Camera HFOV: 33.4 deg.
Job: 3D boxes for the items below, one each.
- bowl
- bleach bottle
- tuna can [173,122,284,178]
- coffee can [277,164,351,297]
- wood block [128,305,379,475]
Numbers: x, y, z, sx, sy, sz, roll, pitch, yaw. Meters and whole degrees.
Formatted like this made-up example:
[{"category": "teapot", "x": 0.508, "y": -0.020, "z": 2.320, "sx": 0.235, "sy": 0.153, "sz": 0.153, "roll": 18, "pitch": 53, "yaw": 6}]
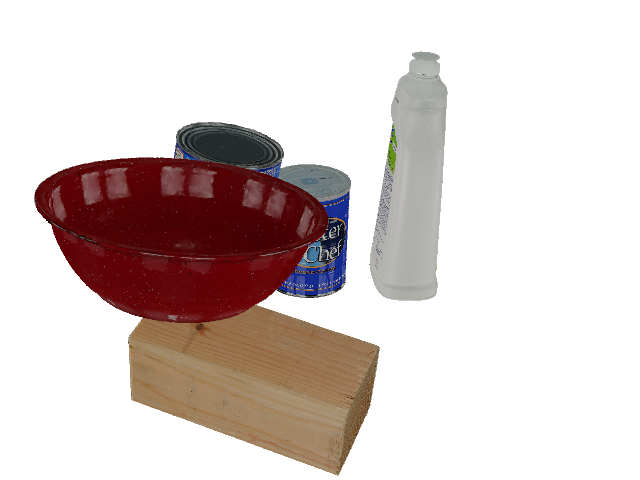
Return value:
[{"category": "bowl", "x": -0.078, "y": 0.003, "z": 0.598, "sx": 0.162, "sy": 0.055, "sz": 0.162, "roll": 7, "pitch": 20, "yaw": -3}, {"category": "bleach bottle", "x": 0.097, "y": -0.069, "z": 1.116, "sx": 0.068, "sy": 0.251, "sz": 0.102, "roll": 1, "pitch": 26, "yaw": -8}, {"category": "tuna can", "x": -0.074, "y": -0.062, "z": 0.844, "sx": 0.086, "sy": 0.034, "sz": 0.086, "roll": 10, "pitch": 26, "yaw": -5}, {"category": "coffee can", "x": -0.015, "y": -0.013, "z": 1.352, "sx": 0.103, "sy": 0.140, "sz": 0.103, "roll": 2, "pitch": 27, "yaw": -1}, {"category": "wood block", "x": -0.060, "y": 0.121, "z": 0.971, "sx": 0.206, "sy": 0.090, "sz": 0.090, "roll": 18, "pitch": 43, "yaw": 13}]
